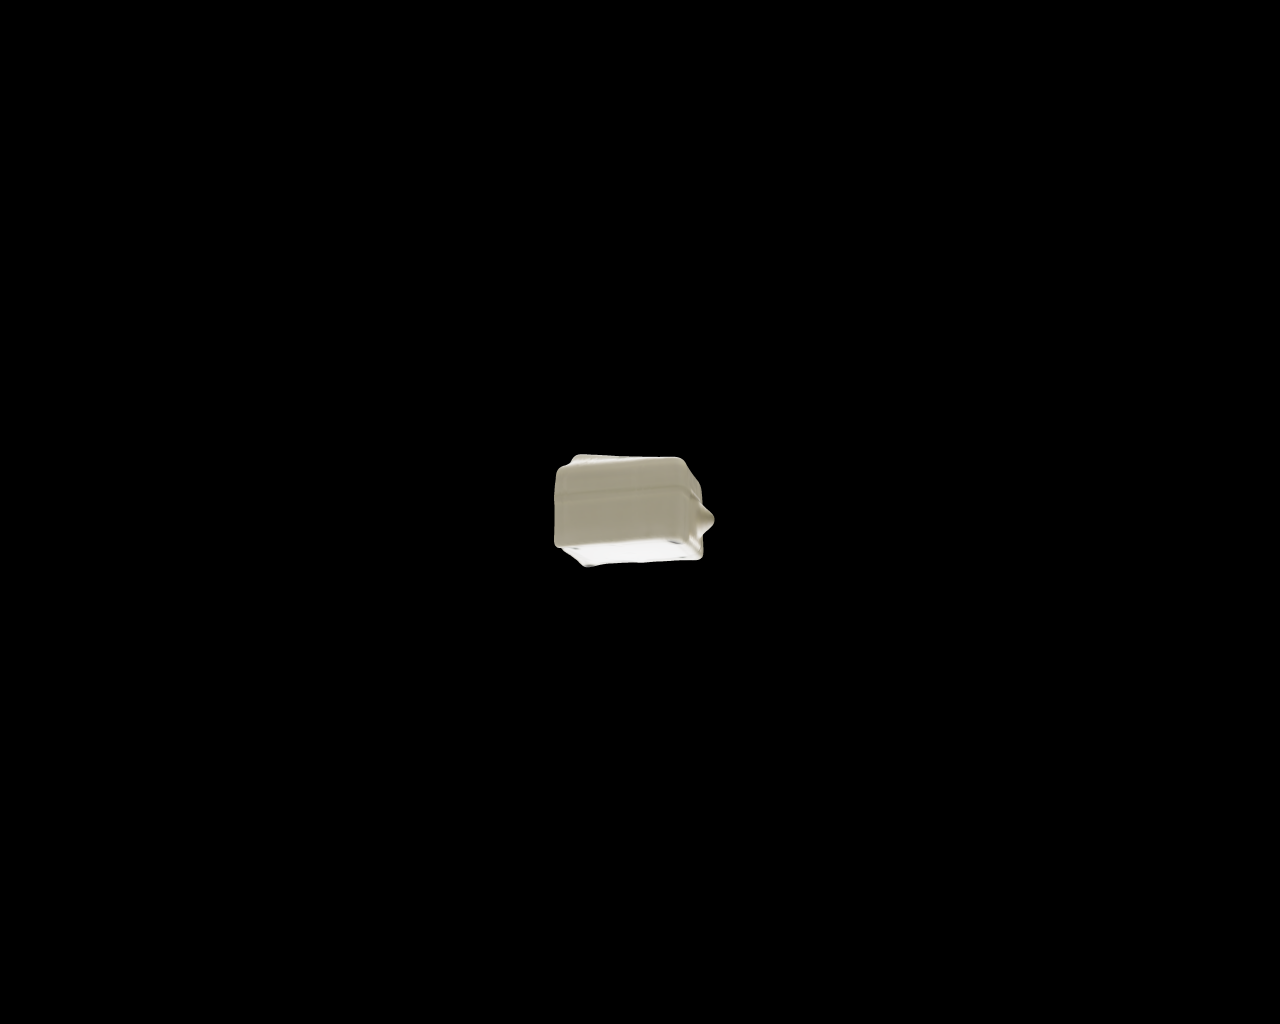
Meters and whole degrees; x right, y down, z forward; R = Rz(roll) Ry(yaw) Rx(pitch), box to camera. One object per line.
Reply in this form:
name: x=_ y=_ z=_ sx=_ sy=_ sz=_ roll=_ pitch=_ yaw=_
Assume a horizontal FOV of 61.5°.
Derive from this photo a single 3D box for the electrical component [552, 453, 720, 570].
electrical component: x=0.001 y=-0.003 z=0.650 sx=0.096 sy=0.061 sz=0.061 roll=-4 pitch=-15 yaw=14
